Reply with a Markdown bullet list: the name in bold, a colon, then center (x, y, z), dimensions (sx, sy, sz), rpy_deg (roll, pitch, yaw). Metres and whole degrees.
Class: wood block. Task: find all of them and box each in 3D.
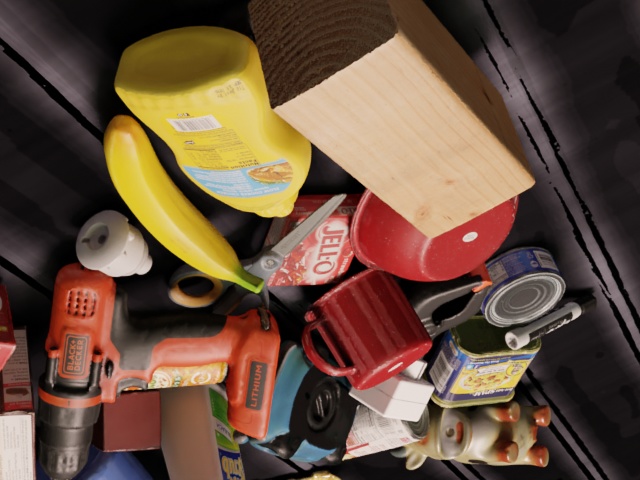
- **wood block**: center (0.053, -0.093, 0.703), dimensions (0.090, 0.091, 0.205), rpy_deg (-28, 145, 21)

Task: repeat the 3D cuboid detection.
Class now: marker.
- **marker**: center (0.237, 0.081, 1.079), dimensions (0.120, 0.020, 0.020), rpy_deg (-21, 147, -31)

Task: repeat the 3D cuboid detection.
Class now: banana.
- **banana**: center (-0.110, -0.028, 0.787), dimensions (0.070, 0.037, 0.197), rpy_deg (2, 147, 34)

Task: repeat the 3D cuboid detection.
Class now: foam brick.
- **foam brick**: center (-0.178, 0.157, 0.956), dimensions (0.052, 0.051, 0.078), rpy_deg (1, 179, -26)

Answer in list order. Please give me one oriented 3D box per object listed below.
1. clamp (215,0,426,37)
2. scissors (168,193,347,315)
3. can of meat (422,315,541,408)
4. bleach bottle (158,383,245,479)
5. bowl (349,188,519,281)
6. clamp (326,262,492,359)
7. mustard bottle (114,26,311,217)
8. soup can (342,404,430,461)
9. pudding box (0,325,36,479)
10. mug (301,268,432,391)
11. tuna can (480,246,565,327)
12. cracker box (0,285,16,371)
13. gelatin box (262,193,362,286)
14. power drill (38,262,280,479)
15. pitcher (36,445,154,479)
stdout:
- **clamp**: center (0.053, -0.176, 0.696), dimensions (0.164, 0.036, 0.210), rpy_deg (18, 132, -41)
- **scissors**: center (-0.060, 0.013, 0.860), dimensions (0.096, 0.016, 0.202), rpy_deg (19, 136, -12)
- **can of meat**: center (0.166, 0.122, 1.096), dimensions (0.102, 0.057, 0.084), rpy_deg (-2, 137, -23)
- **bleach bottle**: center (-0.094, 0.238, 0.959), dimensions (0.068, 0.251, 0.102), rpy_deg (-24, 142, 4)
- **bowl**: center (0.106, -0.018, 0.872), dimensions (0.162, 0.055, 0.162), rpy_deg (-23, 143, -19)
- **clamp**: center (0.088, 0.074, 1.017), dimensions (0.120, 0.039, 0.172), rpy_deg (5, 138, -39)
- **mustard bottle**: center (-0.059, -0.069, 0.748), dimensions (0.096, 0.058, 0.191), rpy_deg (-3, 151, 20)
- **soup can**: center (0.052, 0.183, 1.088), dimensions (0.102, 0.068, 0.068), rpy_deg (-21, 145, 26)
- **pudding box**: center (-0.260, 0.141, 0.898), dimensions (0.039, 0.090, 0.114), rpy_deg (-6, 140, -16)
- **mug**: center (0.037, 0.082, 0.937), dimensions (0.117, 0.081, 0.093), rpy_deg (-19, 159, -37)
- **tuna can**: center (0.192, 0.046, 1.033), dimensions (0.086, 0.034, 0.086), rpy_deg (-12, 142, -10)
- **cracker box**: center (-0.358, 0.111, 0.834), dimensions (0.163, 0.072, 0.214), rpy_deg (12, 131, -36)
- **gelatin box**: center (-0.006, 0.001, 0.891), dimensions (0.073, 0.030, 0.089), rpy_deg (-1, 139, -23)
- **power drill**: center (-0.133, 0.116, 0.869), dimensions (0.187, 0.057, 0.184), rpy_deg (6, 106, -12)
- **pitcher**: center (-0.188, 0.309, 1.029), dimensions (0.145, 0.149, 0.242), rpy_deg (-32, 113, -5)
